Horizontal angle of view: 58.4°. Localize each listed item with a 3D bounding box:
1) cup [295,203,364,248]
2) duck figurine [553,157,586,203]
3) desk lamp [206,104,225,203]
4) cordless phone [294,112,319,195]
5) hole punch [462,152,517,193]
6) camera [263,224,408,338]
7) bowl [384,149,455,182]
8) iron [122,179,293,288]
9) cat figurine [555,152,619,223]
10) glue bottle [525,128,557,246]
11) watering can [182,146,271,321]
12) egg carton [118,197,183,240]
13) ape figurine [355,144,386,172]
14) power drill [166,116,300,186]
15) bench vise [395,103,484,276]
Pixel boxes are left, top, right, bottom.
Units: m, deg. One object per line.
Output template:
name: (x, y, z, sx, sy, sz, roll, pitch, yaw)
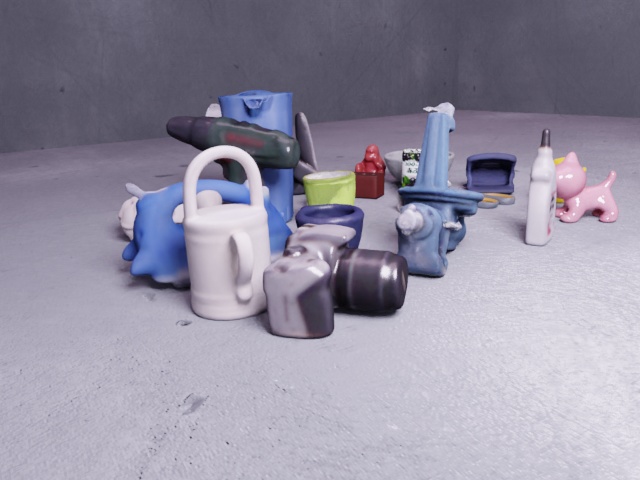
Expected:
cup: (0.007, 0.003, 0.777, 0.092, 0.095, 0.117, -13, 19, -30)
duck figurine: (0.479, -0.122, 1.142, 0.104, 0.086, 0.078, 3, 17, 18)
desk lamp: (-0.169, -0.192, 1.257, 0.203, 0.214, 0.118, 0, 17, 9)
cordless phone: (-0.037, -0.206, 1.336, 0.094, 0.185, 0.147, -7, 17, -13)
hole punch: (0.368, -0.150, 1.247, 0.108, 0.091, 0.101, 1, 17, 11)
camera: (0.023, 0.039, 0.641, 0.136, 0.101, 0.143, 3, 17, 20)
bowl: (0.235, -0.169, 1.361, 0.167, 0.075, 0.167, -2, 16, 1)
iron: (-0.147, -0.025, 0.812, 0.259, 0.141, 0.118, -11, 18, -25)
cat figurine: (0.449, -0.093, 0.991, 0.127, 0.118, 0.067, -1, 17, 5)
glue bottle: (0.340, -0.082, 0.875, 0.037, 0.173, 0.078, 6, 19, 28)
watering can: (-0.115, -0.015, 0.680, 0.172, 0.194, 0.101, 13, 23, 42)
egg carton: (-0.279, -0.043, 1.024, 0.151, 0.069, 0.107, -9, 18, -22)
ape figurine: (0.128, -0.191, 1.423, 0.077, 0.092, 0.076, 8, 20, 33)
power drill: (-0.145, -0.105, 0.965, 0.229, 0.208, 0.076, 1, 17, 13)
bench vise: (0.165, -0.071, 0.782, 0.121, 0.220, 0.207, 0, 17, 11)
